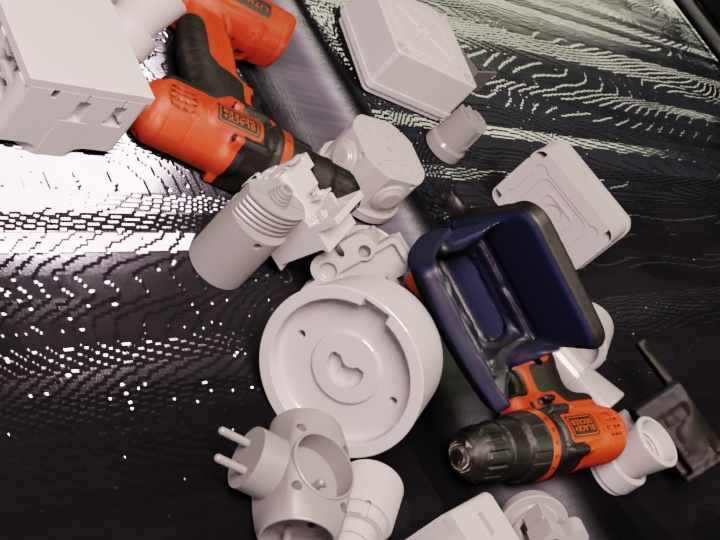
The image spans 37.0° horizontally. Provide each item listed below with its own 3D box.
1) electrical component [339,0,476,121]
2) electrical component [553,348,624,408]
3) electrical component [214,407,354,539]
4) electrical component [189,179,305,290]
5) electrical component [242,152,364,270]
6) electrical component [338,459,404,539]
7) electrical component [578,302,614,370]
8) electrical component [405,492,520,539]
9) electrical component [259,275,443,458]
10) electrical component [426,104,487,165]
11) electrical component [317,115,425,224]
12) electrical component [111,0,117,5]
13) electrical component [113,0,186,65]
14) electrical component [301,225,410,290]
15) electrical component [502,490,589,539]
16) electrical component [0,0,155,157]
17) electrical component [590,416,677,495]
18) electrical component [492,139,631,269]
[{"bbox_3d":[0.045,-0.212,1.040,0.109,0.056,0.108,16,44,-39],"label":"electrical component"},{"bbox_3d":[0.180,0.092,0.889,0.065,0.044,0.044,50,33,12],"label":"electrical component"},{"bbox_3d":[-0.047,0.113,0.605,0.079,0.044,0.077,31,37,-24],"label":"electrical component"},{"bbox_3d":[-0.070,-0.028,0.692,0.043,0.081,0.043,30,37,-25],"label":"electrical component"},{"bbox_3d":[-0.044,-0.041,0.728,0.063,0.081,0.042,59,38,-17],"label":"electrical component"},{"bbox_3d":[0.000,0.146,0.627,0.040,0.040,0.078,40,33,-10],"label":"electrical component"},{"bbox_3d":[0.164,0.020,0.935,0.138,0.052,0.073,45,33,-3],"label":"electrical component"},{"bbox_3d":[0.072,0.190,0.653,0.056,0.050,0.089,-10,63,-53],"label":"electrical component"},{"bbox_3d":[-0.001,0.055,0.666,0.108,0.108,0.060,51,27,5],"label":"electrical component"},{"bbox_3d":[0.092,-0.129,1.014,0.040,0.046,0.040,30,37,-25],"label":"electrical component"},{"bbox_3d":[0.008,-0.081,0.866,0.080,0.051,0.080,29,37,-25],"label":"electrical component"},{"bbox_3d":[-0.184,-0.206,0.773,0.048,0.055,0.066,0,56,-49],"label":"electrical component"},{"bbox_3d":[-0.154,-0.173,0.741,0.045,0.055,0.045,38,-6,5],"label":"electrical component"},{"bbox_3d":[0.000,0.000,0.755,0.058,0.078,0.057,59,12,-8],"label":"electrical component"},{"bbox_3d":[0.119,0.179,0.713,0.048,0.066,0.055,35,15,-19],"label":"electrical component"},{"bbox_3d":[-0.207,-0.151,0.684,0.089,0.062,0.150,1,54,-48],"label":"electrical component"},{"bbox_3d":[0.217,0.149,0.857,0.045,0.055,0.045,30,37,-25],"label":"electrical component"},{"bbox_3d":[0.194,-0.059,1.029,0.113,0.078,0.057,52,36,8],"label":"electrical component"}]
